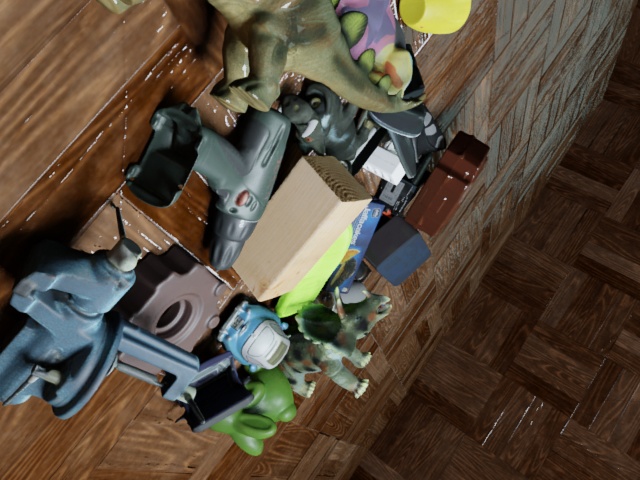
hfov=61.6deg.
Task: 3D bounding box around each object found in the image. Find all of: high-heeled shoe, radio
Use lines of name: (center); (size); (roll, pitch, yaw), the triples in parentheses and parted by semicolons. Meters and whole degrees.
high-heeled shoe: (0.199, -0.241, 1.087); (0.249, 0.086, 0.145); (-46, 126, -64)
radio: (0.185, 0.029, 1.287); (0.131, 0.073, 0.229); (-43, 156, 4)

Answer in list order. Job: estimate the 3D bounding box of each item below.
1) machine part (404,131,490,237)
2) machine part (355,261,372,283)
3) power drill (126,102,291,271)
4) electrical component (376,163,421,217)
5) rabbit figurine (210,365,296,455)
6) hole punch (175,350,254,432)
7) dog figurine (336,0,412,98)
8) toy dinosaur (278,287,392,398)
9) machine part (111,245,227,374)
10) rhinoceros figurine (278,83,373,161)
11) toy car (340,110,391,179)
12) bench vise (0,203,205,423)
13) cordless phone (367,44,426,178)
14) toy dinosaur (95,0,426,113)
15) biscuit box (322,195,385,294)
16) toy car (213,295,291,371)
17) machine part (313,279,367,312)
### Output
machine part: (0.277, -0.120, 1.164); (0.201, 0.087, 0.200); (-50, 169, -52)
machine part: (0.068, 0.044, 1.158); (0.084, 0.039, 0.138); (-62, 142, -13)
power drill: (-0.126, -0.064, 0.647); (0.207, 0.086, 0.232); (13, 106, -60)
electrical component: (0.169, -0.114, 1.131); (0.119, 0.075, 0.047); (-60, 155, 13)
rabbit figurine: (-0.141, 0.314, 0.991); (0.170, 0.159, 0.121); (-9, 137, -39)
hole punch: (-0.180, 0.236, 0.869); (0.142, 0.092, 0.116); (-29, -175, -22)
dog figurine: (0.059, -0.301, 0.665); (0.191, 0.109, 0.219); (9, 107, -35)
toy dinosaur: (-0.025, 0.213, 1.050); (0.405, 0.192, 0.131); (-28, -159, 46)
machine part: (-0.205, 0.096, 0.711); (0.179, 0.056, 0.179); (-40, 149, -31)
rhinoceros figurine: (0.006, -0.171, 0.785); (0.112, 0.073, 0.190); (-55, 155, 7)
toy car: (0.066, -0.157, 0.922); (0.201, 0.056, 0.073); (-54, 161, -7)
bench vise: (-0.219, 0.106, 0.572); (0.240, 0.129, 0.223); (37, 93, -31)
cordless phone: (0.125, -0.197, 0.852); (0.089, 0.147, 0.184); (-16, 144, 11)
toy dinosaur: (-0.042, -0.220, 0.513); (0.470, 0.105, 0.198); (33, 86, -46)
biscuit box: (0.054, 0.005, 1.050); (0.063, 0.059, 0.202); (10, 111, -31)
toy car: (-0.103, 0.167, 0.920); (0.109, 0.103, 0.161); (-53, 156, -13)
machine part: (0.036, 0.127, 1.157); (0.243, 0.079, 0.079); (-3, 121, -60)
